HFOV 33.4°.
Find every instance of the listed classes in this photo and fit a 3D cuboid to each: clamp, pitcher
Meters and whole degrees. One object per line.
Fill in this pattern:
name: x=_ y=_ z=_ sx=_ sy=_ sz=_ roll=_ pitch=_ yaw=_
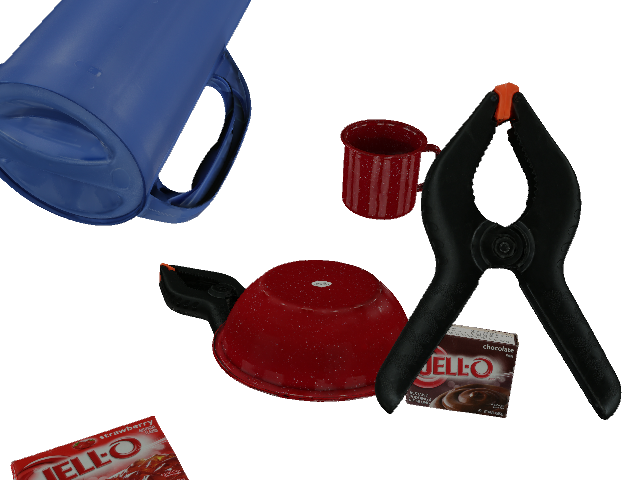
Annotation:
clamp: x=-0.113 y=0.074 z=1.192 sx=0.210 sy=0.036 sz=0.164 roll=19 pitch=23 yaw=29
pitcher: x=-0.129 y=-0.132 z=0.781 sx=0.145 sy=0.242 sz=0.149 roll=4 pitch=-41 yaw=27
clamp: x=0.080 y=0.010 z=0.533 sx=0.120 sy=0.171 sz=0.039 roll=-7 pitch=-5 yaw=-5

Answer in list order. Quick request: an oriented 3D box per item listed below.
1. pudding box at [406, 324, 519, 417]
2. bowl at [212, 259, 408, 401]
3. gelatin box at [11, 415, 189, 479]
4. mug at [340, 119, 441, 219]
pudding box: x=0.154 y=0.139 z=1.164 sx=0.113 sy=0.090 sz=0.039 roll=7 pitch=22 yaw=4
bowl: x=-0.001 y=0.057 z=0.805 sx=0.162 sy=0.055 sz=0.162 roll=2 pitch=22 yaw=-1
gelatin box: x=-0.124 y=0.141 z=0.605 sx=0.089 sy=0.030 sz=0.073 roll=-15 pitch=28 yaw=-20
mug: x=0.077 y=-0.077 z=1.159 sx=0.117 sy=0.081 sz=0.093 roll=-6 pitch=32 yaw=-15
